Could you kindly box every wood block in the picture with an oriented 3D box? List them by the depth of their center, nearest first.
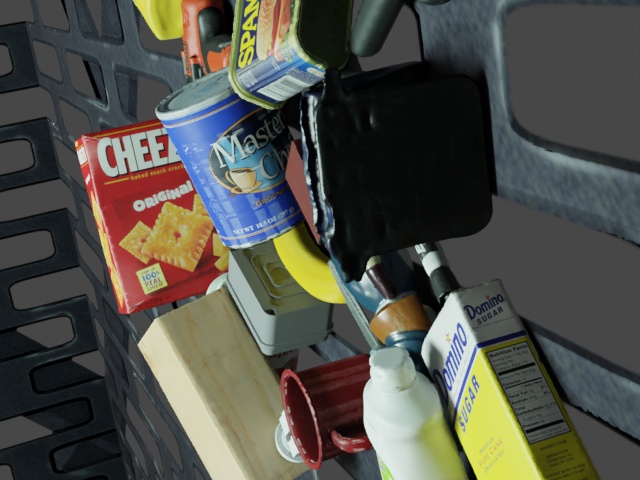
[{"bbox_3d":[-0.093,0.166,1.106,0.206,0.090,0.091,59,151,10],"label":"wood block"}]

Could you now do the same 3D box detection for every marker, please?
[{"bbox_3d":[0.076,-0.001,0.769,0.020,0.020,0.121,98,158,-49],"label":"marker"}]

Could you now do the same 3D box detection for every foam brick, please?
[{"bbox_3d":[0.010,-0.045,0.890,0.051,0.053,0.078,104,147,-54],"label":"foam brick"}]

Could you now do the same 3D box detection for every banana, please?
[{"bbox_3d":[-0.008,0.015,1.008,0.198,0.037,0.070,-129,31,-49],"label":"banana"}]

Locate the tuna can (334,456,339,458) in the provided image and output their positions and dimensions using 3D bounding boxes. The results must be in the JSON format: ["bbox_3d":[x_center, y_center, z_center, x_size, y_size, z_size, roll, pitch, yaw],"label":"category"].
[{"bbox_3d":[0.018,0.169,1.054,0.086,0.033,0.086,165,90,-71],"label":"tuna can"}]

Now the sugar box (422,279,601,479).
[{"bbox_3d":[0.126,0.124,0.703,0.093,0.048,0.176,106,143,-56],"label":"sugar box"}]

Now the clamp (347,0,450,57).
[{"bbox_3d":[0.050,-0.208,0.684,0.210,0.036,0.164,-170,64,-69],"label":"clamp"}]

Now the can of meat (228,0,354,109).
[{"bbox_3d":[-0.020,-0.162,0.816,0.084,0.057,0.102,-19,60,49],"label":"can of meat"}]

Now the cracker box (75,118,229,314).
[{"bbox_3d":[-0.181,-0.035,1.264,0.072,0.164,0.214,175,80,-70],"label":"cracker box"}]

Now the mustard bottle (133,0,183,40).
[{"bbox_3d":[-0.208,-0.324,1.287,0.192,0.058,0.096,-125,28,-46],"label":"mustard bottle"}]

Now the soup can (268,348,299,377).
[{"bbox_3d":[-0.055,0.115,1.169,0.102,0.068,0.068,98,151,-47],"label":"soup can"}]

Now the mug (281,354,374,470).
[{"bbox_3d":[0.023,0.154,0.955,0.117,0.081,0.093,-147,46,-63],"label":"mug"}]

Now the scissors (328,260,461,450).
[{"bbox_3d":[0.063,0.101,0.879,0.202,0.016,0.096,67,156,3],"label":"scissors"}]

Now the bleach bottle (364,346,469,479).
[{"bbox_3d":[0.082,0.192,0.780,0.103,0.068,0.251,-136,26,-61],"label":"bleach bottle"}]

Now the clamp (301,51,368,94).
[{"bbox_3d":[0.020,-0.119,0.834,0.171,0.039,0.120,66,146,32],"label":"clamp"}]

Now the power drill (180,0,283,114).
[{"bbox_3d":[-0.095,-0.154,1.098,0.188,0.057,0.184,-139,39,-59],"label":"power drill"}]

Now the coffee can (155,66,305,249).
[{"bbox_3d":[-0.072,-0.078,0.969,0.140,0.102,0.103,65,165,-21],"label":"coffee can"}]
